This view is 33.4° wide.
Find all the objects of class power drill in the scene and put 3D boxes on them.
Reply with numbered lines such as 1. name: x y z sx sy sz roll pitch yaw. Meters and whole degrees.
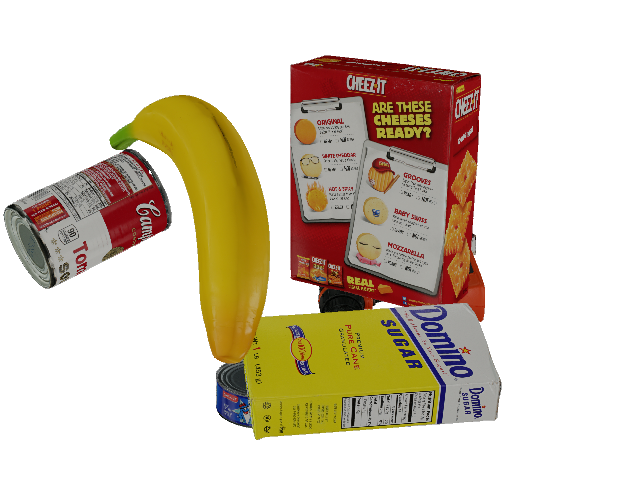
1. power drill: 0.091 0.061 1.226 0.187 0.057 0.184 -1 28 -1

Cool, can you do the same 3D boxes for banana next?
1. banana: -0.060 -0.023 0.559 0.037 0.070 0.198 13 30 -35

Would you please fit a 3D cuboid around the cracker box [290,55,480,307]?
1. cracker box: 0.057 -0.054 0.984 0.164 0.214 0.072 12 24 28

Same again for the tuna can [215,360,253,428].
1. tuna can: -0.052 0.136 0.958 0.086 0.034 0.086 3 16 -1

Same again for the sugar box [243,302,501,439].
1. sugar box: 0.034 0.092 0.774 0.176 0.048 0.093 -6 36 -5

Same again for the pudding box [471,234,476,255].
1. pudding box: 0.164 0.005 1.605 0.113 0.039 0.090 -19 29 -23

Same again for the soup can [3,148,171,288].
1. soup can: -0.170 -0.017 0.781 0.102 0.068 0.069 -30 15 -28
